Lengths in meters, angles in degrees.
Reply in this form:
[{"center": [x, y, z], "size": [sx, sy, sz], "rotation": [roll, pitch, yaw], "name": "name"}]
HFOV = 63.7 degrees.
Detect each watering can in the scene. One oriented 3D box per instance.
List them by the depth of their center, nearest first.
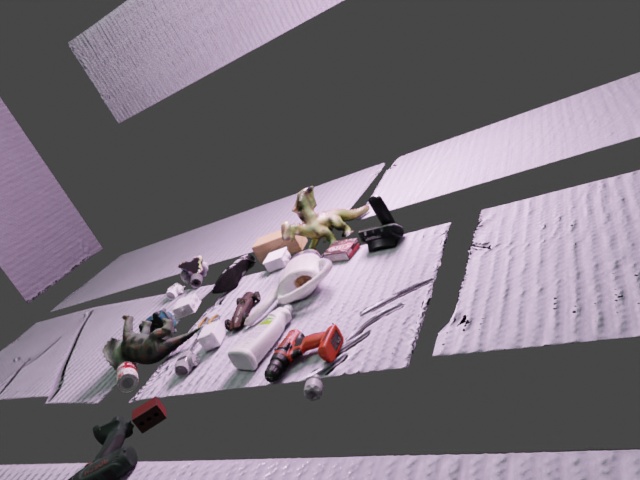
[{"center": [-0.102, 0.150, 1.721], "size": [0.345, 0.103, 0.228], "rotation": [-32, 17, 16], "name": "watering can"}]

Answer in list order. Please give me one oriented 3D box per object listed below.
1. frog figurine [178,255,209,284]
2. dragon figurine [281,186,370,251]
[{"center": [-0.585, 0.151, 2.403], "size": [0.139, 0.123, 0.156], "rotation": [-46, -12, -24], "name": "frog figurine"}, {"center": [0.006, -0.101, 2.009], "size": [0.417, 0.240, 0.121], "rotation": [-42, 17, -30], "name": "dragon figurine"}]
